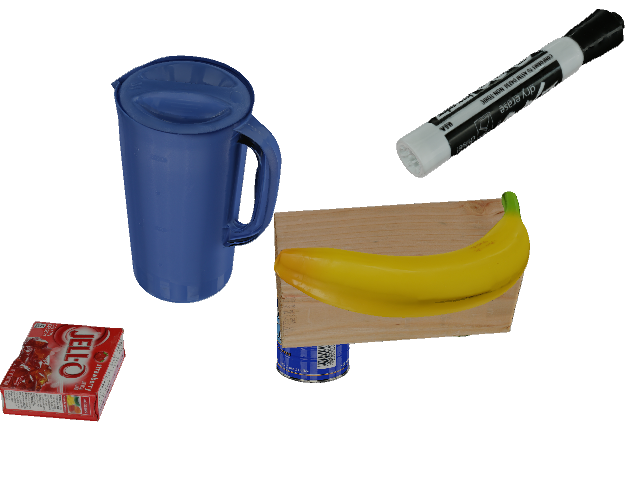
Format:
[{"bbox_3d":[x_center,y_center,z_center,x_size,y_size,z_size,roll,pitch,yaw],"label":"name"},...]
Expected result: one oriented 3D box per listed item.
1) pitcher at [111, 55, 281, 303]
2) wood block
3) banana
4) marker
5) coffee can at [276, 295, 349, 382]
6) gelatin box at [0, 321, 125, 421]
[{"bbox_3d":[-0.130,-0.050,1.083,0.144,0.243,0.149,-8,43,-16],"label":"pitcher"},{"bbox_3d":[0.064,0.029,0.952,0.206,0.091,0.090,-4,-43,-4],"label":"wood block"},{"bbox_3d":[0.066,0.017,0.663,0.197,0.037,0.070,-13,47,-34],"label":"banana"},{"bbox_3d":[0.085,-0.066,0.462,0.121,0.020,0.020,-34,11,-16],"label":"marker"},{"bbox_3d":[-0.009,0.109,1.458,0.103,0.140,0.103,1,19,0],"label":"coffee can"},{"bbox_3d":[-0.196,0.098,0.820,0.073,0.030,0.089,4,30,3],"label":"gelatin box"}]
